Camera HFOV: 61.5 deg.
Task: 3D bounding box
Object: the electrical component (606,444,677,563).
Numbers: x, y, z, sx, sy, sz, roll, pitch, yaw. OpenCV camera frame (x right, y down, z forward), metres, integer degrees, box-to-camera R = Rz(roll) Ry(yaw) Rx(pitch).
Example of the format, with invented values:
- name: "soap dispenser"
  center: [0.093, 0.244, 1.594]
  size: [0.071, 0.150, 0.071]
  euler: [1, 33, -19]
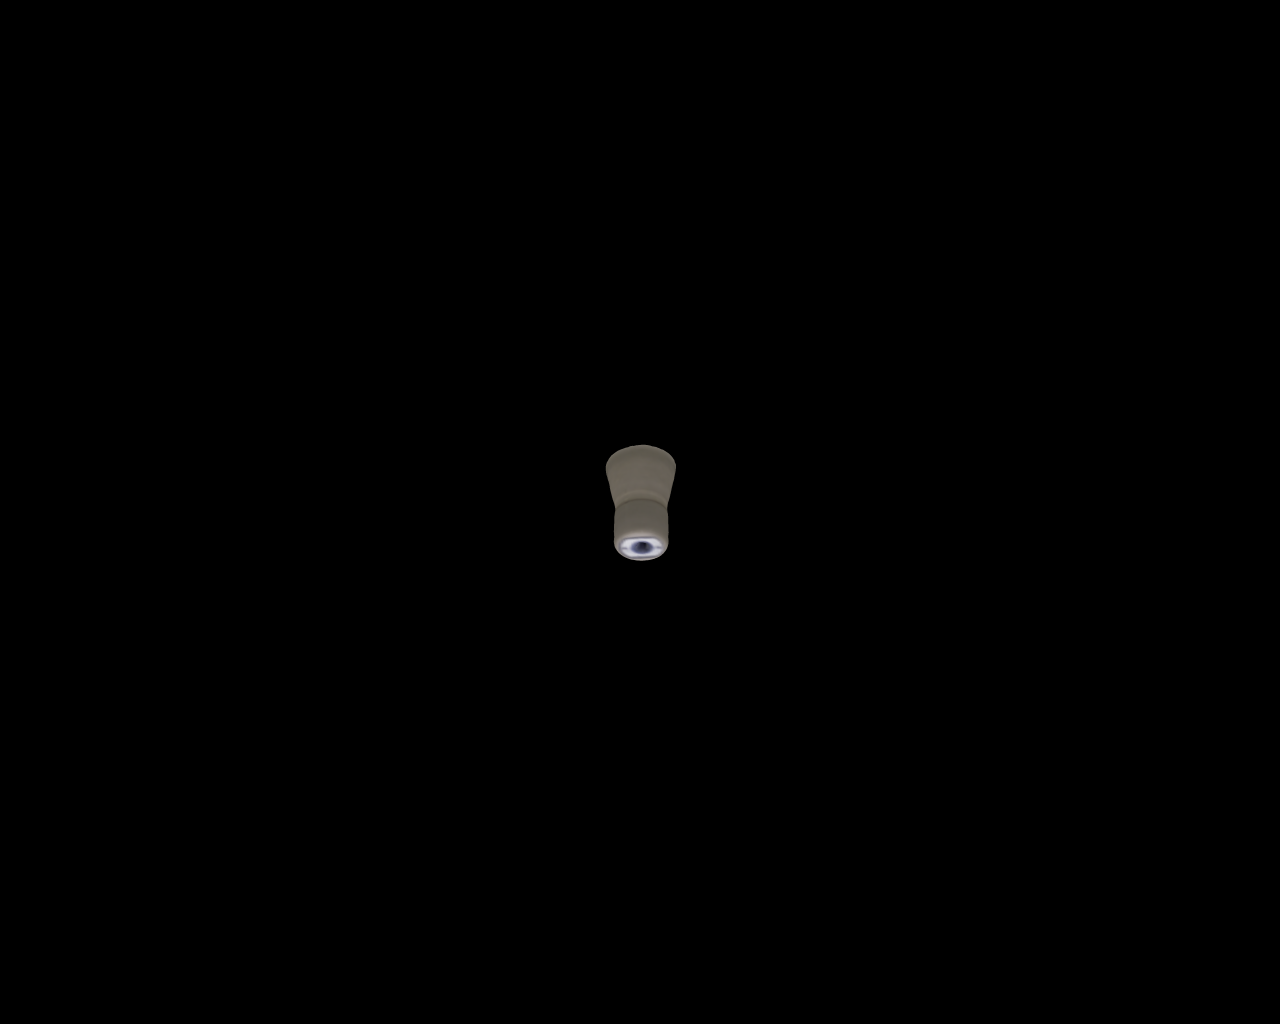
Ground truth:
- name: "electrical component"
  center: [0.001, -0.003, 0.650]
  size: [0.044, 0.065, 0.044]
  euler: [0, -35, 0]
